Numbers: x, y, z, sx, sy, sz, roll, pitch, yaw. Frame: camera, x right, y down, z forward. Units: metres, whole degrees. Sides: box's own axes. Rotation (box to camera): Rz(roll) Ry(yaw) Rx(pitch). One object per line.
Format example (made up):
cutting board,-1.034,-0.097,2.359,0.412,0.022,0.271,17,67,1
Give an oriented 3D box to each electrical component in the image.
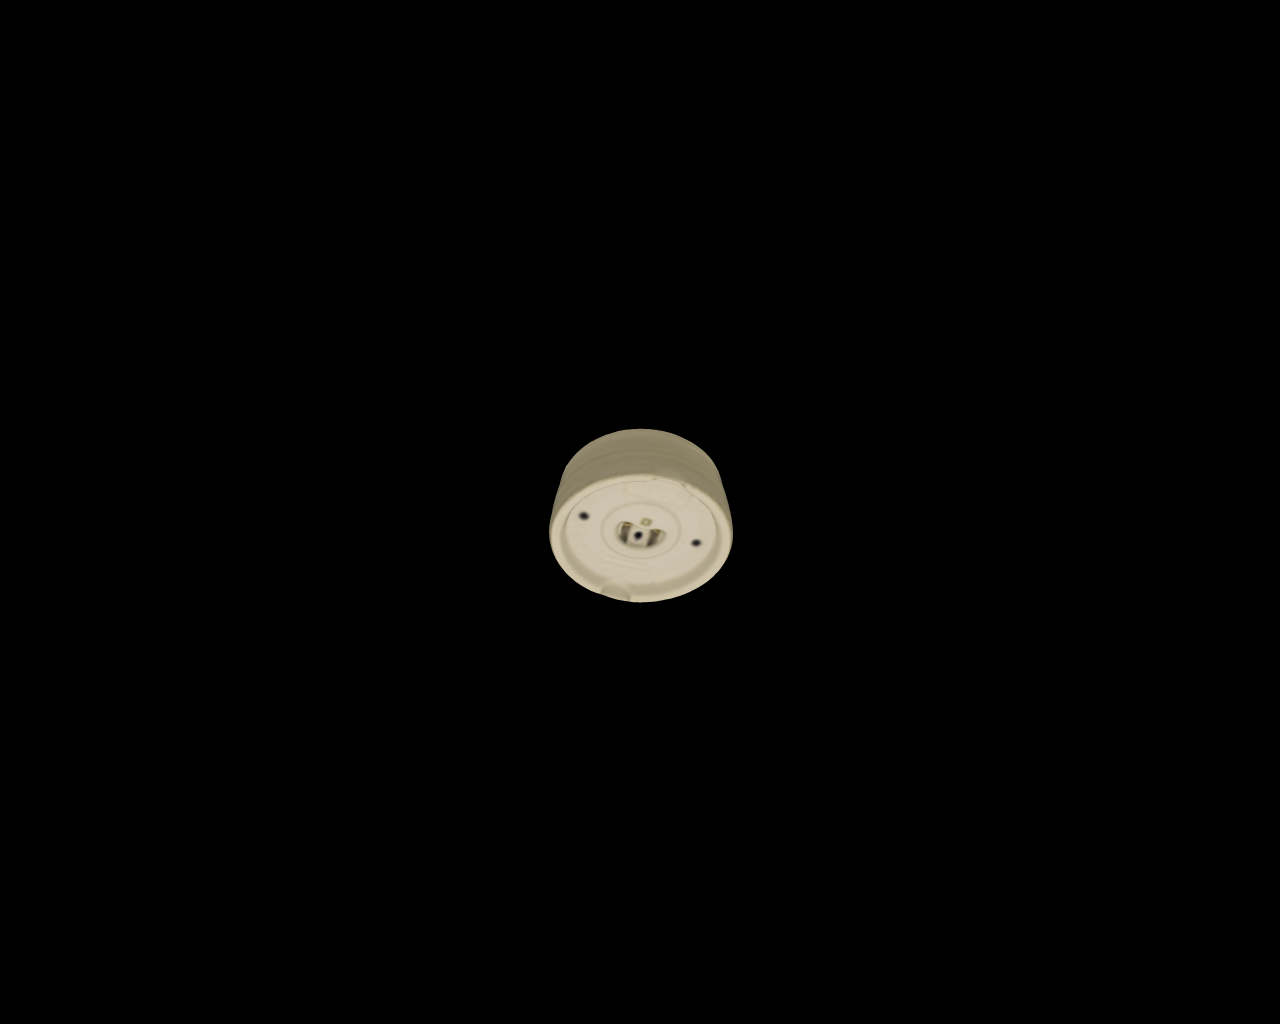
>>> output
electrical component,0.001,-0.003,0.650,0.108,0.108,0.060,0,44,0
